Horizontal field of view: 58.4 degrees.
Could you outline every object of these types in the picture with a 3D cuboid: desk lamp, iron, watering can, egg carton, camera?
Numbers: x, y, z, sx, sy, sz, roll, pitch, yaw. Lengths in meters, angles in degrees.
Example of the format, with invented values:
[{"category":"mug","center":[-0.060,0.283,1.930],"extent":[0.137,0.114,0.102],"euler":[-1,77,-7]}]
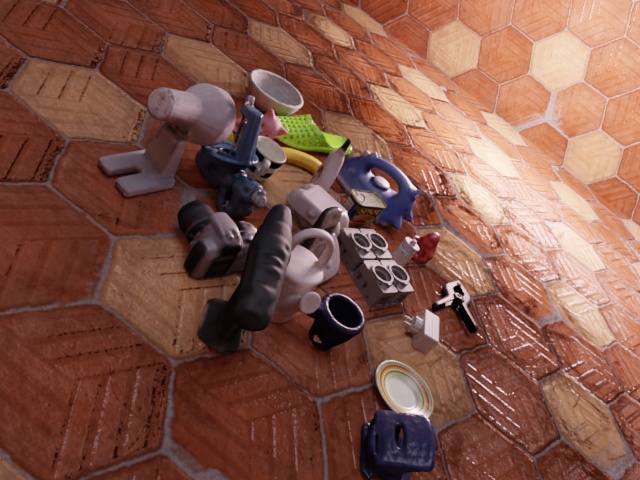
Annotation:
[{"category":"desk lamp","center":[-0.281,-0.200,1.089],"extent":[0.118,0.213,0.204],"euler":[46,34,13]},{"category":"iron","center":[0.154,-0.154,1.510],"extent":[0.258,0.141,0.119],"euler":[45,33,11]},{"category":"watering can","center":[-0.040,0.059,1.016],"extent":[0.101,0.194,0.172],"euler":[-5,52,-46]},{"category":"egg carton","center":[-0.006,-0.063,1.313],"extent":[0.150,0.069,0.107],"euler":[42,33,7]},{"category":"camera","center":[-0.188,-0.014,1.052],"extent":[0.144,0.100,0.136],"euler":[-8,54,-48]}]

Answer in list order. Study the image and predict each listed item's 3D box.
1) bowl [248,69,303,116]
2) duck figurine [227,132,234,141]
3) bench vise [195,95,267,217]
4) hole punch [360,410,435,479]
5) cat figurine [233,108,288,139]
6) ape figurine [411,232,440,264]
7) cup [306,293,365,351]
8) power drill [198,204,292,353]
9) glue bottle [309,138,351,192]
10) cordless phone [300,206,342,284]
[{"category":"bowl","center":[-0.134,-0.396,1.597],"extent":[0.168,0.074,0.167],"euler":[25,35,-19]},{"category":"duck figurine","center":[-0.232,-0.281,1.353],"extent":[0.078,0.086,0.104],"euler":[-8,54,-48]},{"category":"bench vise","center":[-0.151,-0.167,1.166],"extent":[0.207,0.219,0.122],"euler":[44,33,10]},{"category":"hole punch","center":[0.125,0.333,0.930],"extent":[0.101,0.091,0.108],"euler":[27,34,-15]},{"category":"cat figurine","center":[-0.145,-0.284,1.410],"extent":[0.127,0.117,0.067],"euler":[49,35,17]},{"category":"ape figurine","center":[0.268,0.014,1.457],"extent":[0.076,0.092,0.077],"euler":[7,44,-38]},{"category":"cup","center":[0.010,0.154,1.038],"extent":[0.118,0.095,0.091],"euler":[19,37,-26]},{"category":"power drill","center":[-0.114,0.074,0.915],"extent":[0.076,0.208,0.229],"euler":[26,35,-17]},{"category":"glue bottle","center":[0.027,-0.179,1.391],"extent":[0.037,0.173,0.078],"euler":[23,35,-21]},{"category":"cordless phone","center":[0.010,0.004,1.140],"extent":[0.094,0.185,0.148],"euler":[47,34,15]}]
